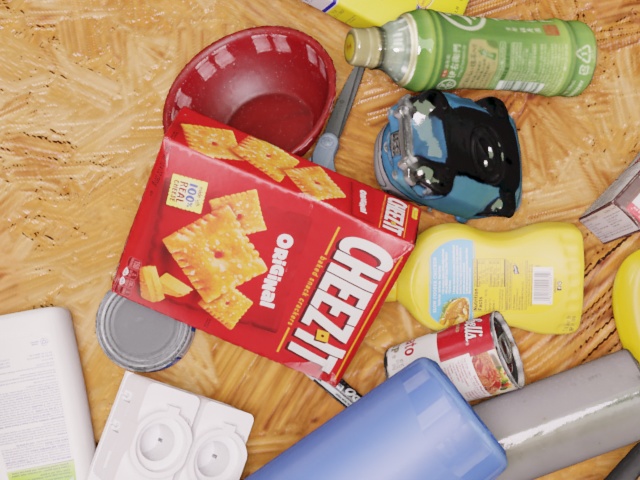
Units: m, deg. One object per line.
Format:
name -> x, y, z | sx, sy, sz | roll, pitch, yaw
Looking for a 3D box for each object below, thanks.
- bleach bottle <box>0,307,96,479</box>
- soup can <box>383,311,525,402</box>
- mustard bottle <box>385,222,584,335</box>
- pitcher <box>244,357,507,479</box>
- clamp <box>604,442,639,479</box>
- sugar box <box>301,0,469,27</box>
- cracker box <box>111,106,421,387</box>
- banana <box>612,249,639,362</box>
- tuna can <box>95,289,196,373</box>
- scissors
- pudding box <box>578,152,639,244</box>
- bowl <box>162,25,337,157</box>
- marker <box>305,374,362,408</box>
bleach bottle -> -0.245, 0.189, 0.923 | 0.102, 0.068, 0.251 | -11, 83, 0
soup can -> 0.113, 0.108, 0.904 | 0.102, 0.068, 0.068 | -21, 80, 20
mustard bottle -> 0.130, 0.034, 0.933 | 0.191, 0.058, 0.096 | 0, 104, 3
pitcher -> 0.027, 0.211, 0.825 | 0.243, 0.149, 0.145 | -38, 47, 1
clamp -> 0.197, 0.243, 0.834 | 0.210, 0.036, 0.164 | -6, 61, 3
sugar box -> 0.047, -0.238, 0.961 | 0.176, 0.048, 0.093 | 24, 83, -17
cracker box -> -0.048, 0.010, 0.880 | 0.213, 0.072, 0.164 | 24, 122, -4
banana -> 0.296, 0.092, 0.921 | 0.070, 0.037, 0.198 | -19, 87, 44
tuna can -> -0.154, 0.075, 0.951 | 0.086, 0.034, 0.086 | 0, 81, 2
scissors -> 0.019, -0.070, 0.953 | 0.096, 0.016, 0.201 | 31, 71, 18
pudding box -> 0.276, -0.044, 0.915 | 0.039, 0.113, 0.090 | 42, 85, 5
bowl -> -0.056, -0.111, 0.950 | 0.162, 0.055, 0.162 | -8, 59, 14
marker -> 0.034, 0.146, 0.941 | 0.121, 0.020, 0.020 | 40, 84, 7
